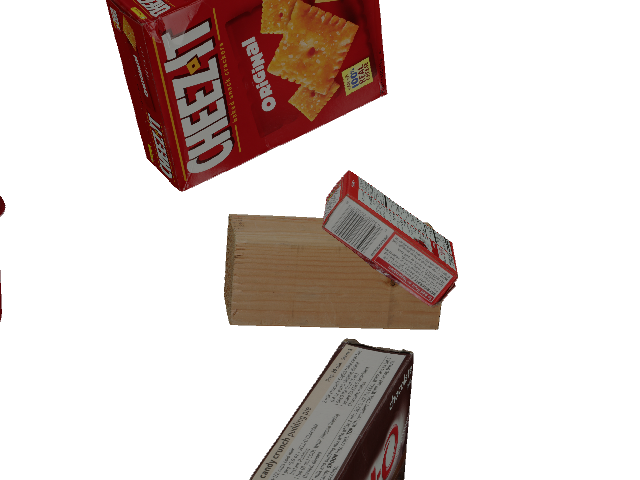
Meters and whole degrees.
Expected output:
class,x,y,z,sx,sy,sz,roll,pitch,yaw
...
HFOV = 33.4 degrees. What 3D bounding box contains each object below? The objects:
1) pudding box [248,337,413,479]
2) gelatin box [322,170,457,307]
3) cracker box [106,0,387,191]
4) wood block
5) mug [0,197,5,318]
class,x,y,z,sx,sy,sz,roll,pitch,yaw
pudding box,0.006,0.109,0.464,0.039,0.090,0.113,12,30,16
gelatin box,0.044,-0.002,0.680,0.089,0.030,0.073,36,14,-7
cracker box,-0.051,-0.158,0.876,0.213,0.164,0.072,-28,46,-21
wood block,0.012,0.031,1.057,0.206,0.091,0.090,3,16,-10
mug,-0.242,0.021,0.633,0.093,0.081,0.117,17,28,26
